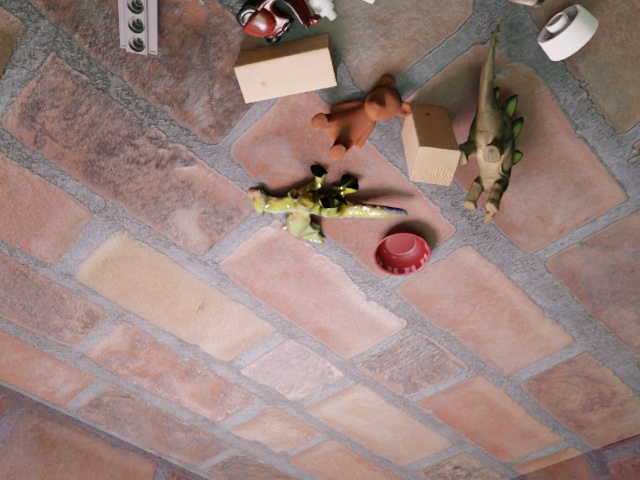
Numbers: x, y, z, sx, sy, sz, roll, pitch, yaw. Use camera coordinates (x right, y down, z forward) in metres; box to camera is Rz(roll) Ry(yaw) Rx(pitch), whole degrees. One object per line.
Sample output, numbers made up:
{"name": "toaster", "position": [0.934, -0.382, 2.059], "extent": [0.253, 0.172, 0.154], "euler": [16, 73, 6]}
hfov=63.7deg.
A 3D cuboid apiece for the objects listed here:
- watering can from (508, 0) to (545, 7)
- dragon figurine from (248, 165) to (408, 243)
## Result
{"name": "watering can", "position": [0.369, -0.559, 0.934], "extent": [0.347, 0.106, 0.219], "euler": [10, 130, -23]}
{"name": "dragon figurine", "position": [0.004, -0.070, 1.390], "extent": [0.409, 0.125, 0.238], "euler": [19, 145, -10]}
